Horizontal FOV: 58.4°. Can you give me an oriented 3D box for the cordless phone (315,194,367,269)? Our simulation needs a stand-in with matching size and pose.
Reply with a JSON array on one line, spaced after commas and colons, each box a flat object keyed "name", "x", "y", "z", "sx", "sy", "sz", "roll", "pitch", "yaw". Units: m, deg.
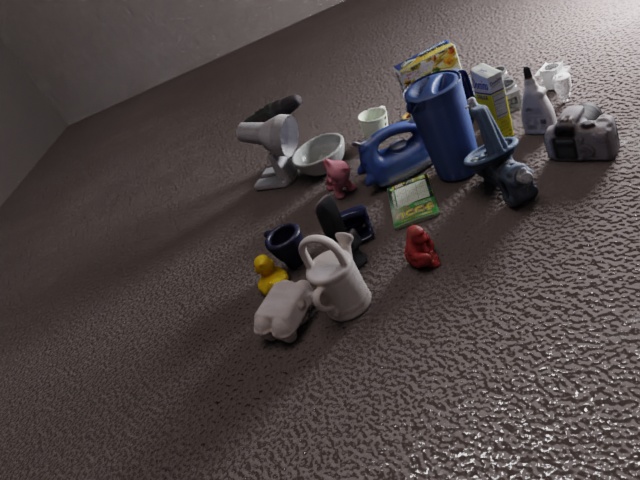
[{"name": "cordless phone", "x": 0.011, "y": 0.004, "z": 1.239, "sx": 0.093, "sy": 0.185, "sz": 0.148, "roll": 12, "pitch": 50, "yaw": 45}]

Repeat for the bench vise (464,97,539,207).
[{"name": "bench vise", "x": 0.381, "y": -0.193, "z": 1.202, "sx": 0.122, "sy": 0.220, "sz": 0.206, "roll": -39, "pitch": 34, "yaw": -15}]

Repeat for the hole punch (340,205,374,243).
[{"name": "hole punch", "x": 0.062, "y": -0.043, "z": 1.353, "sx": 0.108, "sy": 0.091, "sz": 0.101, "roll": -23, "pitch": 34, "yaw": 9}]

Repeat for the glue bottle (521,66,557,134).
[{"name": "glue bottle", "x": 0.501, "y": -0.328, "z": 1.340, "sx": 0.077, "sy": 0.173, "sz": 0.037, "roll": 12, "pitch": 50, "yaw": 45}]

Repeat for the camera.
[{"name": "camera", "x": 0.576, "y": -0.249, "z": 1.244, "sx": 0.142, "sy": 0.101, "sz": 0.137, "roll": 9, "pitch": 48, "yaw": 43}]

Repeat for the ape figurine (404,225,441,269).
[{"name": "ape figurine", "x": 0.204, "y": 0.009, "z": 1.176, "sx": 0.075, "sy": 0.092, "sz": 0.078, "roll": 1, "pitch": 44, "yaw": 38}]

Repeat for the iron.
[{"name": "iron", "x": 0.208, "y": -0.246, "z": 1.473, "sx": 0.258, "sy": 0.142, "sz": 0.118, "roll": -28, "pitch": 33, "yaw": 1}]

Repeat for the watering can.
[{"name": "watering can", "x": 0.024, "y": 0.058, "z": 1.149, "sx": 0.100, "sy": 0.194, "sz": 0.173, "roll": -18, "pitch": 35, "yaw": 16}]

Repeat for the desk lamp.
[{"name": "desk lamp", "x": -0.142, "y": -0.262, "z": 1.687, "sx": 0.202, "sy": 0.214, "sz": 0.118, "roll": -5, "pitch": 40, "yaw": 32}]

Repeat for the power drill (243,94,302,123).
[{"name": "power drill", "x": -0.121, "y": -0.330, "z": 1.768, "sx": 0.229, "sy": 0.209, "sz": 0.075, "roll": -13, "pitch": 36, "yaw": 23}]

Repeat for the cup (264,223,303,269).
[{"name": "cup", "x": -0.081, "y": 0.020, "z": 1.370, "sx": 0.117, "sy": 0.095, "sz": 0.092, "roll": 13, "pitch": 51, "yaw": 46}]

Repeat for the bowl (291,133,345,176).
[{"name": "bowl", "x": 0.006, "y": -0.238, "z": 1.673, "sx": 0.167, "sy": 0.075, "sz": 0.167, "roll": -19, "pitch": 34, "yaw": 14}]

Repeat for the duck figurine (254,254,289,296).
[{"name": "duck figurine", "x": -0.122, "y": 0.075, "z": 1.333, "sx": 0.077, "sy": 0.086, "sz": 0.104, "roll": -26, "pitch": 33, "yaw": 4}]

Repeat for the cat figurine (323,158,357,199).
[{"name": "cat figurine", "x": 0.043, "y": -0.178, "z": 1.525, "sx": 0.067, "sy": 0.118, "sz": 0.127, "roll": -33, "pitch": 33, "yaw": -7}]

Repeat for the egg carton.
[{"name": "egg carton", "x": -0.070, "y": 0.148, "z": 1.212, "sx": 0.107, "sy": 0.070, "sz": 0.150, "roll": -2, "pitch": 41, "yaw": 35}]
